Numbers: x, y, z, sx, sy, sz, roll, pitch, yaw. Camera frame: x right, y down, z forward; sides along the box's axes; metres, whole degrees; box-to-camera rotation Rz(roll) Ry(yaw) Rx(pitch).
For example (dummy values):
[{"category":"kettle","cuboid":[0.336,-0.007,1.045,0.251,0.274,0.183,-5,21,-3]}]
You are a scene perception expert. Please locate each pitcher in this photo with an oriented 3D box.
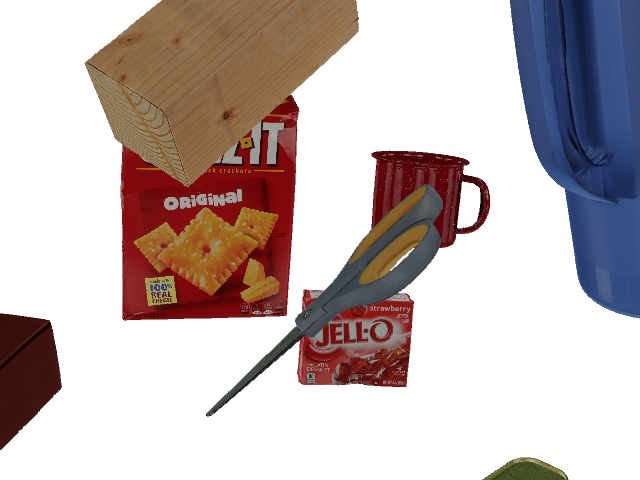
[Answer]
[{"category":"pitcher","cuboid":[0.178,-0.080,0.572,0.149,0.243,0.145,-7,22,7]}]

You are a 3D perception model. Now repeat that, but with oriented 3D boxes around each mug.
[{"category":"mug","cuboid":[0.103,-0.038,1.011,0.117,0.081,0.093,8,12,18]}]

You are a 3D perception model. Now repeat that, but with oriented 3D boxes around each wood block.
[{"category":"wood block","cuboid":[-0.071,-0.154,0.845,0.090,0.205,0.091,33,-25,27]}]

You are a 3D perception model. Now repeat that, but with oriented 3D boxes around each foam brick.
[{"category":"foam brick","cuboid":[-0.207,0.087,0.665,0.053,0.051,0.078,7,30,21]}]

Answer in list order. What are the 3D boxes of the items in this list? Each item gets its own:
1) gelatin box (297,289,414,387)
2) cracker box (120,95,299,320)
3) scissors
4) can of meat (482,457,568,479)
[{"category":"gelatin box","cuboid":[0.028,0.079,0.863,0.089,0.073,0.030,2,12,-6]},{"category":"cracker box","cuboid":[-0.109,-0.032,1.024,0.164,0.214,0.072,0,20,-10]},{"category":"scissors","cuboid":[0.005,0.047,0.636,0.016,0.202,0.096,42,1,-15]},{"category":"can of meat","cuboid":[0.160,0.243,0.887,0.101,0.084,0.058,-22,27,-37]}]
